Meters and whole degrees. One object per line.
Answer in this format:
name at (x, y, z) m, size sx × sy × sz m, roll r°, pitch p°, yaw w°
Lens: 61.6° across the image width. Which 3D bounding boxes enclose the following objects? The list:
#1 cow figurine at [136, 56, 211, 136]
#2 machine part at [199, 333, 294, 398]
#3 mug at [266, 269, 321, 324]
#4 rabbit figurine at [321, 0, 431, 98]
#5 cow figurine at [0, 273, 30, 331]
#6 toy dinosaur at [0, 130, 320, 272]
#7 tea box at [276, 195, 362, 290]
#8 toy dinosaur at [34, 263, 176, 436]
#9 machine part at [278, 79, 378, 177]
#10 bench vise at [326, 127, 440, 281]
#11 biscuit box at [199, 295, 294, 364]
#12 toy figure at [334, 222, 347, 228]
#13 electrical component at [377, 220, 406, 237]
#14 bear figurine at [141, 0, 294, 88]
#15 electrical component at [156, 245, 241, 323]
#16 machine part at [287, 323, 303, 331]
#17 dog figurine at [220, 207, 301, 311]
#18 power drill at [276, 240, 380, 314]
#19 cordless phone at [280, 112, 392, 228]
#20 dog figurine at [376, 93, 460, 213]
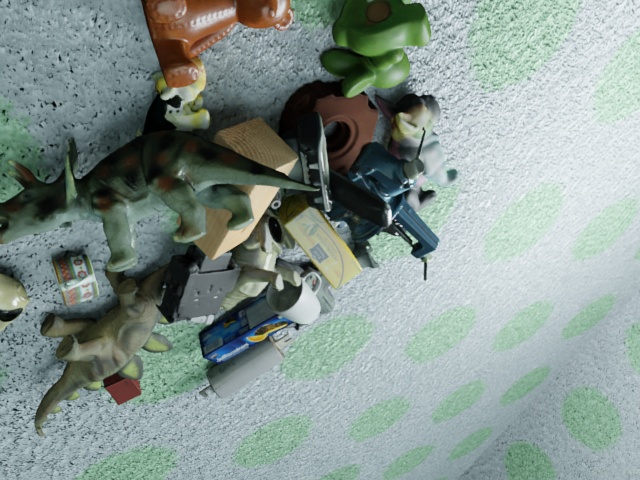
cow figurine at (-0.206, -0.174, 0.746) m, size 0.098 × 0.068 × 0.167 m, roll -6°, pitch 132°, yaw -23°
machine part at (-0.169, 0.284, 1.226) m, size 0.243 × 0.079 × 0.079 m, roll -32°, pitch 141°, yaw -2°
mug at (-0.039, 0.111, 1.051) m, size 0.109 × 0.081 × 0.107 m, roll -54°, pitch 142°, yaw -11°
rabbit figurine at (0.090, -0.279, 0.809) m, size 0.159 × 0.121 × 0.170 m, roll -32°, pitch 156°, yaw 3°
cow figurine at (-0.503, 0.057, 0.758) m, size 0.127 × 0.086 × 0.194 m, roll -33°, pitch 139°, yaw 7°
toy dinosaur at (-0.219, -0.075, 0.703) m, size 0.405 × 0.192 × 0.131 m, roll -20°, pitch -179°, yaw 2°
tea box at (-0.002, -0.003, 0.989) m, size 0.068 × 0.098 × 0.169 m, roll -36°, pitch 118°, yaw 2°
toy dinosaur at (-0.381, 0.187, 0.955) m, size 0.471 × 0.105 × 0.198 m, roll -40°, pitch 141°, yaw 5°
machine part at (0.015, -0.181, 0.899) m, size 0.179 × 0.056 × 0.179 m, roll -18°, pitch 137°, yaw -18°
bench vise at (0.128, -0.050, 0.918) m, size 0.240 × 0.129 × 0.224 m, roll 44°, pitch 131°, yaw -17°
biscuit box at (-0.155, 0.184, 1.122) m, size 0.203 × 0.059 × 0.062 m, roll -30°, pitch 143°, yaw 12°
toy figure at (0.058, -0.088, 1.022) m, size 0.064 × 0.058 × 0.154 m, roll 2°, pitch 134°, yaw -28°
electrical component at (0.154, -0.044, 1.119) m, size 0.119 × 0.075 × 0.047 m, roll 3°, pitch 129°, yaw -31°
bear figurine at (-0.113, -0.278, 0.658) m, size 0.196 × 0.132 × 0.120 m, roll -13°, pitch 139°, yaw -15°
electrical component at (-0.202, 0.068, 0.907) m, size 0.115 × 0.058 × 0.134 m, roll -8°, pitch 129°, yaw -51°
machine part at (-0.077, 0.180, 1.216) m, size 0.139 × 0.039 × 0.084 m, roll -8°, pitch 139°, yaw -31°
dog figurine at (-0.151, 0.038, 0.993) m, size 0.191 × 0.172 × 0.121 m, roll -13°, pitch 166°, yaw 23°
power drill at (0.015, 0.060, 1.126) m, size 0.207 × 0.086 × 0.231 m, roll -37°, pitch 140°, yaw -4°
cordless phone at (0.029, -0.095, 0.803) m, size 0.089 × 0.184 × 0.146 m, roll -39°, pitch 143°, yaw -27°
dog figurine at (0.150, -0.161, 0.978) m, size 0.191 × 0.109 × 0.219 m, roll -38°, pitch 137°, yaw 9°
